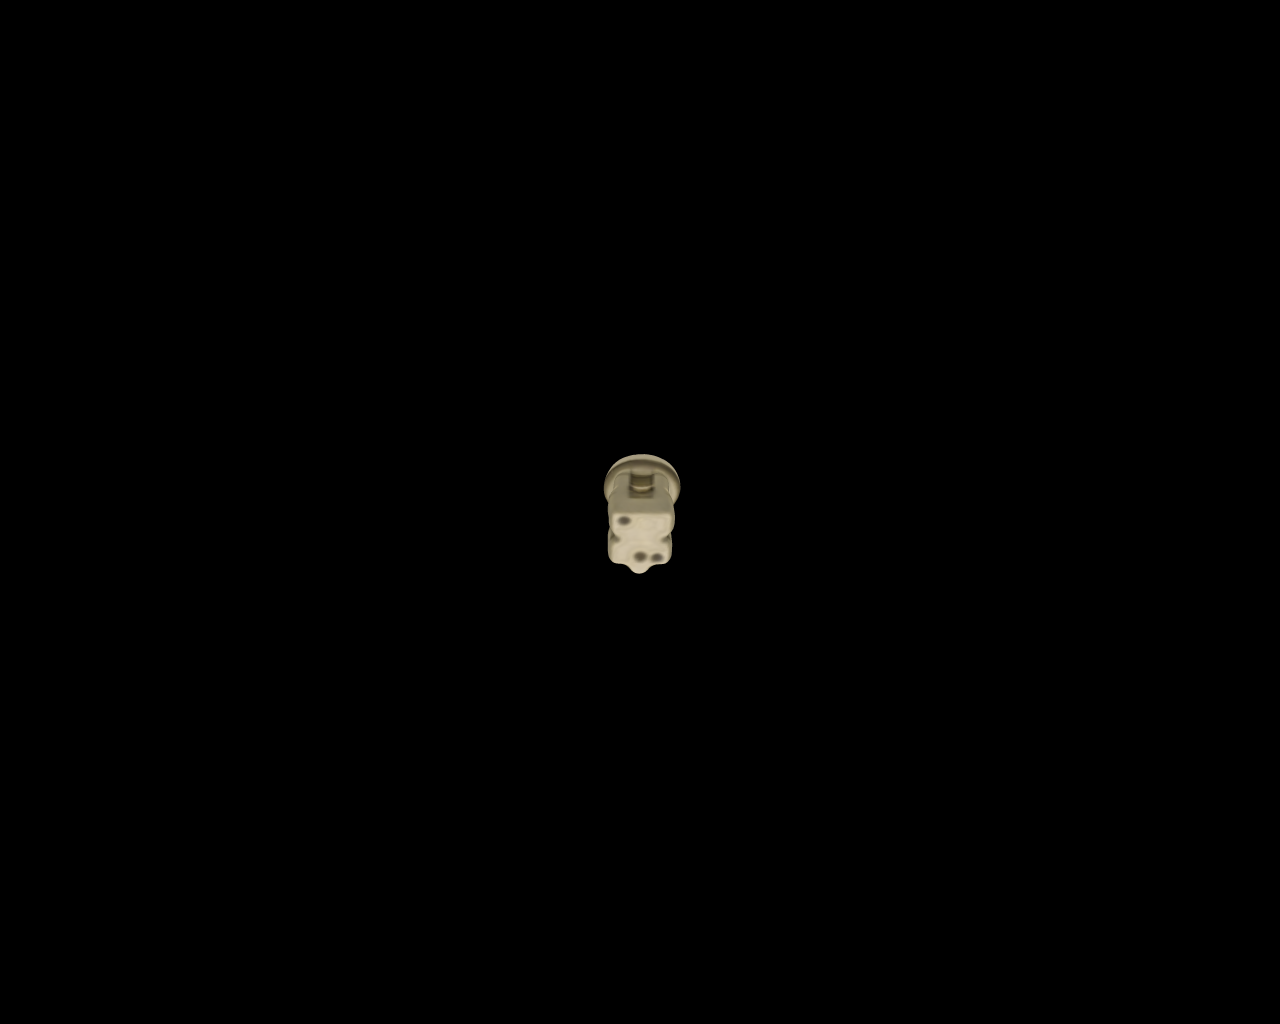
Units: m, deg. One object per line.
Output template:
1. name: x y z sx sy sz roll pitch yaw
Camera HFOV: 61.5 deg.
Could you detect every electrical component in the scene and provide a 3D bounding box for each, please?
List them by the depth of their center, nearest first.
1. electrical component: 0.001 -0.003 0.650 0.048 0.066 0.055 2 43 -2
